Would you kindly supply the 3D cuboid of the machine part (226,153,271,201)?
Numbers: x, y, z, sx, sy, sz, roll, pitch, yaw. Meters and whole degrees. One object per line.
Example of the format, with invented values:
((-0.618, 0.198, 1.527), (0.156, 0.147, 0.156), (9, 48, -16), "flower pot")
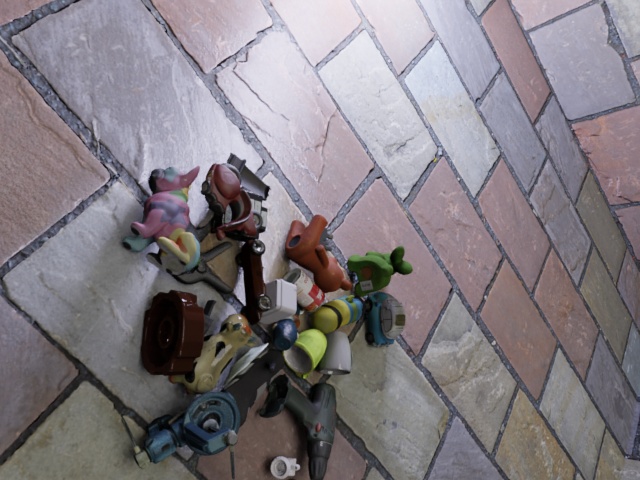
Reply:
((-0.179, -0.149, 1.320), (0.138, 0.039, 0.084), (39, 53, -27), "machine part")

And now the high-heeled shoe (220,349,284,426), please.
((-0.179, 0.346, 1.225), (0.249, 0.145, 0.086), (-42, 93, -8), "high-heeled shoe")

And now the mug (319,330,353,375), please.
((0.050, 0.295, 1.409), (0.109, 0.081, 0.107), (20, 62, -38), "mug")

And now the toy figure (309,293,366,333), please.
((0.051, 0.191, 1.420), (0.180, 0.089, 0.082), (-10, 84, -40), "toy figure")

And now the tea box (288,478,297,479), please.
((-0.103, 0.618, 1.216), (0.169, 0.068, 0.098), (-4, 85, -41), "tea box")

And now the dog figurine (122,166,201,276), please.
((-0.301, -0.055, 1.138), (0.191, 0.108, 0.219), (33, 55, -8), "dog figurine")

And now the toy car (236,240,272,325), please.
((-0.149, 0.095, 1.234), (0.053, 0.089, 0.202), (10, 58, -37), "toy car")

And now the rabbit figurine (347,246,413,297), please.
((0.180, 0.070, 1.535), (0.170, 0.159, 0.121), (-22, 87, -57), "rabbit figurine")

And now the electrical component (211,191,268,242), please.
((-0.187, -0.057, 1.281), (0.134, 0.058, 0.115), (17, 73, -38), "electrical component")

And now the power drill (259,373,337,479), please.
((-0.041, 0.430, 1.281), (0.207, 0.086, 0.232), (36, 48, -23), "power drill")

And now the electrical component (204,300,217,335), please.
((-0.268, 0.175, 1.152), (0.047, 0.075, 0.119), (36, 64, -31), "electrical component")

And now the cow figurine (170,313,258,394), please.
((-0.218, 0.238, 1.148), (0.085, 0.127, 0.195), (52, 53, -28), "cow figurine")

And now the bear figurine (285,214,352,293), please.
((0.003, 0.045, 1.389), (0.195, 0.120, 0.132), (41, 54, -30), "bear figurine")

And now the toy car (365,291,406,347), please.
((0.192, 0.223, 1.531), (0.109, 0.103, 0.161), (10, 73, -39), "toy car")

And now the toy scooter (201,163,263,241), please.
((-0.205, -0.072, 1.175), (0.183, 0.075, 0.135), (60, 40, -17), "toy scooter")

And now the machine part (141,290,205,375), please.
((-0.293, 0.185, 1.069), (0.056, 0.179, 0.179), (13, 73, -42), "machine part")

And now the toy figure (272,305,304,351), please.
((-0.081, 0.205, 1.303), (0.064, 0.058, 0.154), (53, 19, -18), "toy figure")

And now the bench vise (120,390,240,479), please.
((-0.236, 0.367, 1.024), (0.223, 0.241, 0.128), (-13, 92, -35), "bench vise")

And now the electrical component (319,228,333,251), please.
((-0.003, -0.004, 1.456), (0.094, 0.021, 0.063), (21, 69, -38), "electrical component")
